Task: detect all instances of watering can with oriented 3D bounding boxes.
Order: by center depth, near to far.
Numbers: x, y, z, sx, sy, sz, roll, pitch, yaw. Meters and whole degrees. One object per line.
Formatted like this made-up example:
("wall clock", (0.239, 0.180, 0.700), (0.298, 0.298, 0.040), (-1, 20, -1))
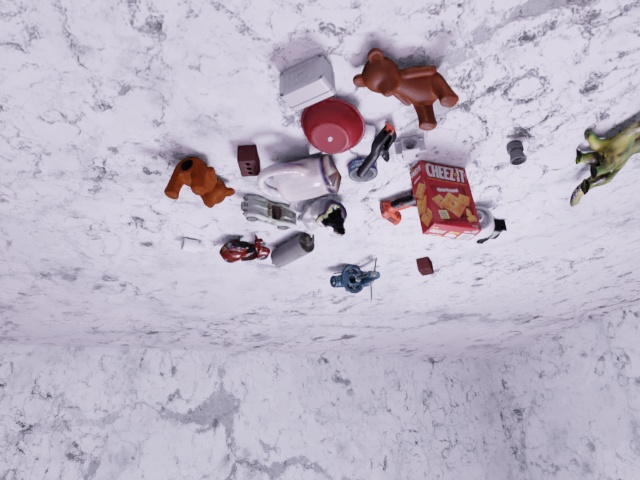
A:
("watering can", (-0.045, -0.157, 1.466), (0.224, 0.105, 0.344), (-10, 167, 12))

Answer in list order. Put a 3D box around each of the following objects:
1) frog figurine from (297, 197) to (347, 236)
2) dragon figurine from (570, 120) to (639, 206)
("frog figurine", (0.005, -0.083, 1.648), (0.137, 0.122, 0.160), (3, -170, -33))
("dragon figurine", (0.851, -0.229, 1.446), (0.242, 0.124, 0.403), (-16, 154, 6))
